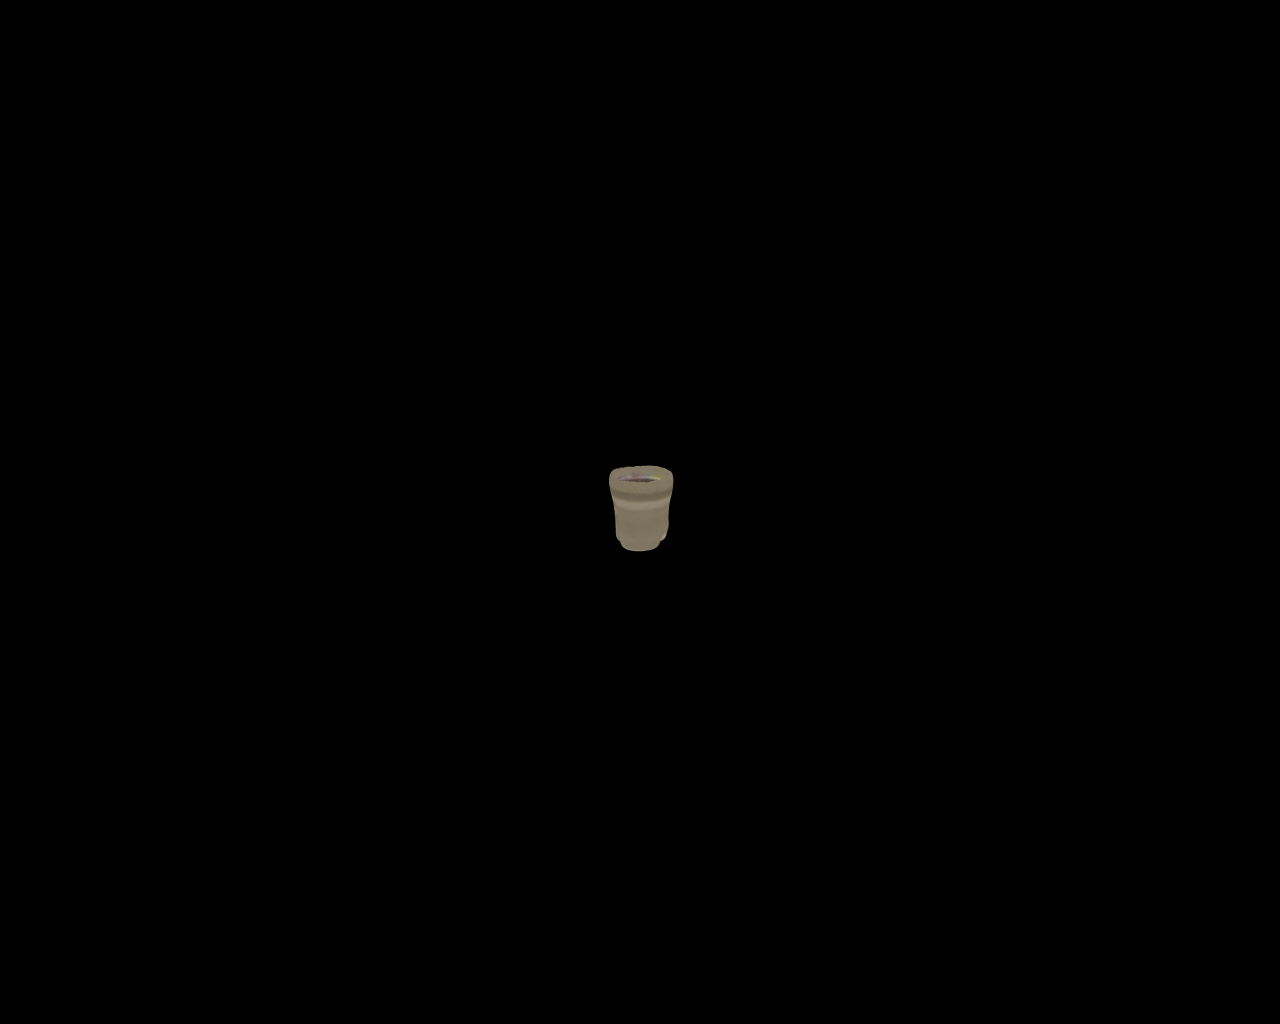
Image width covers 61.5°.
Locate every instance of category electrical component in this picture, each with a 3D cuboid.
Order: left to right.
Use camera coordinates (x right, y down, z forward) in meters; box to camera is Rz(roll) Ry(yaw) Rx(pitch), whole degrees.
[{"bbox_3d":[0.001,-0.003,0.650,0.040,0.046,0.040,0,18,0],"label":"electrical component"}]
